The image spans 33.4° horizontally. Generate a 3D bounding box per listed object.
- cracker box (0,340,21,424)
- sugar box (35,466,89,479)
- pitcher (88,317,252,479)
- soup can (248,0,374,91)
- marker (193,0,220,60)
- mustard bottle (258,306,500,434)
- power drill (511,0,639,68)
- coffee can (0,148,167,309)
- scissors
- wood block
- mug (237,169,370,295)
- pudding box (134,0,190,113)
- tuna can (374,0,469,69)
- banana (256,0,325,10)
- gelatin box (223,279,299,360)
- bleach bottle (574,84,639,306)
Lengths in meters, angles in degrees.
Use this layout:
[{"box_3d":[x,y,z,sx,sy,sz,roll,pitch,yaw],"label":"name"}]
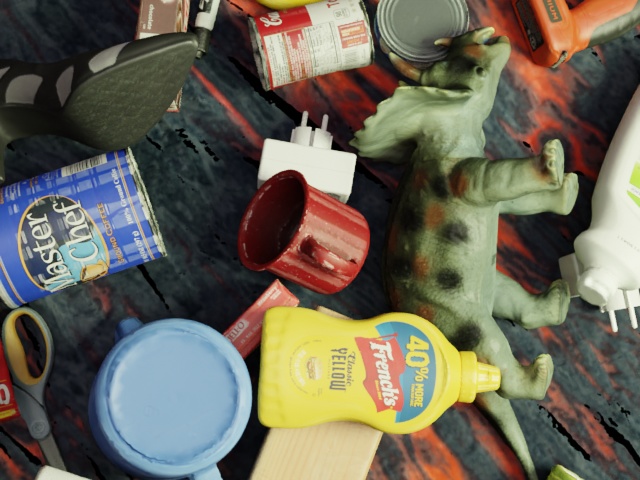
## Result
[{"box_3d":[-0.341,0.064,0.879,0.164,0.071,0.214,-21,84,38],"label":"cracker box"},{"box_3d":[-0.139,0.225,0.813,0.176,0.093,0.048,23,60,-8],"label":"sugar box"},{"box_3d":[-0.113,0.136,0.836,0.149,0.243,0.145,21,77,-5],"label":"pitcher"},{"box_3d":[-0.008,-0.180,0.969,0.102,0.068,0.068,-14,84,-5],"label":"soup can"},{"box_3d":[-0.101,-0.227,0.994,0.020,0.020,0.121,13,82,-2],"label":"marker"},{"box_3d":[0.047,0.106,0.852,0.191,0.058,0.096,3,81,-2],"label":"mustard bottle"},{"box_3d":[0.273,-0.252,0.999,0.187,0.057,0.184,-18,85,-5],"label":"power drill"},{"box_3d":[-0.215,-0.011,0.919,0.140,0.103,0.103,-19,85,-6],"label":"coffee can"},{"box_3d":[-0.267,0.161,0.939,0.096,0.016,0.202,-8,83,-3],"label":"scissors"},{"box_3d":[0.000,0.171,0.916,0.091,0.090,0.206,22,82,0],"label":"wood block"},{"box_3d":[-0.006,0.001,0.913,0.081,0.117,0.093,27,94,-34],"label":"mug"},{"box_3d":[-0.140,-0.179,0.951,0.039,0.090,0.113,7,83,-1],"label":"pudding box"},{"box_3d":[0.093,-0.203,0.995,0.086,0.034,0.086,0,83,-3],"label":"tuna can"},{"box_3d":[0.017,-0.256,0.996,0.197,0.037,0.069,-19,86,-5],"label":"banana"},{"box_3d":[-0.054,0.072,0.925,0.030,0.089,0.073,44,83,3],"label":"gelatin box"},{"box_3d":[0.286,-0.053,0.941,0.102,0.068,0.250,34,68,3],"label":"bleach bottle"}]
